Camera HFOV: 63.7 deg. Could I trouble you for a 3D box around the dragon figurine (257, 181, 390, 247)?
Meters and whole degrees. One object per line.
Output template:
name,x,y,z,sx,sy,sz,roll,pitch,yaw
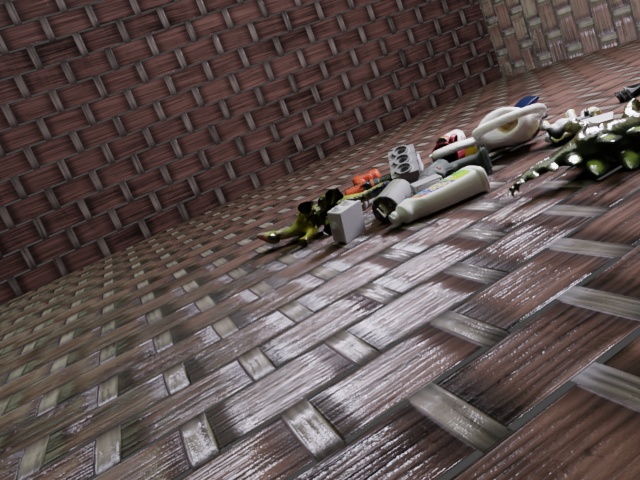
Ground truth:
dragon figurine,0.005,-0.079,1.567,0.412,0.122,0.242,-23,5,-11

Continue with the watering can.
watering can,0.526,-0.323,1.563,0.344,0.105,0.225,-23,-11,41
